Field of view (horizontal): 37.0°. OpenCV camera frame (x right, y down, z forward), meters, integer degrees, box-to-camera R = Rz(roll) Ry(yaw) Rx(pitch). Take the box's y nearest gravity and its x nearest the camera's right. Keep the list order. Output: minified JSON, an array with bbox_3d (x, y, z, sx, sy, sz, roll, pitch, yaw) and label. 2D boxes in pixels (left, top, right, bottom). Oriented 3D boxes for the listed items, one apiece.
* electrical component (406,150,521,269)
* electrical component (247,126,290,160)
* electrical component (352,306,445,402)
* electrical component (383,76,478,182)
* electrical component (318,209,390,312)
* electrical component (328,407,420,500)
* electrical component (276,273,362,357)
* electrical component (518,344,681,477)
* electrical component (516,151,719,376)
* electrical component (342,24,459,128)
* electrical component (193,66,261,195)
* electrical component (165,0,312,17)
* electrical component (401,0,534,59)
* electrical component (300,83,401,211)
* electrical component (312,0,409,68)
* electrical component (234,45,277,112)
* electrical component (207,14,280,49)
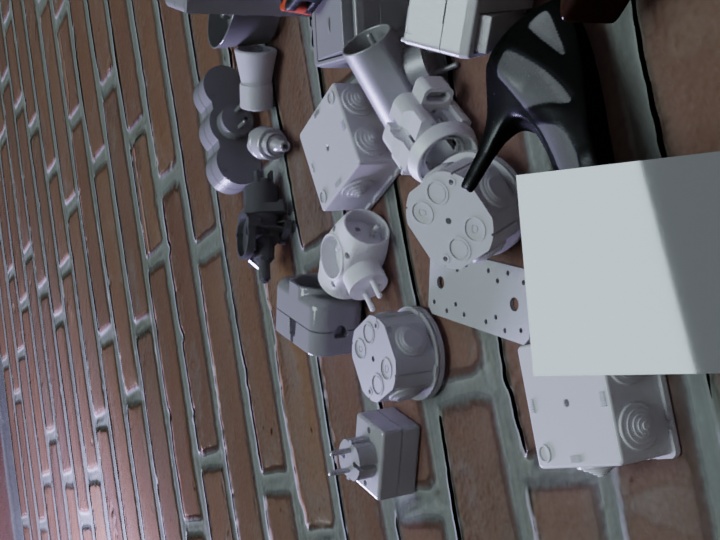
[{"bbox_3d":[0.078,-0.043,0.782,0.080,0.051,0.080,18,121,33],"label":"electrical component"},{"bbox_3d":[-0.091,-0.130,1.113,0.061,0.035,0.035,18,111,57],"label":"electrical component"},{"bbox_3d":[0.033,0.072,0.907,0.080,0.051,0.080,17,110,59],"label":"electrical component"},{"bbox_3d":[0.056,-0.100,0.828,0.057,0.058,0.078,60,144,41],"label":"electrical component"},{"bbox_3d":[0.000,0.000,0.960,0.079,0.044,0.077,64,145,32],"label":"electrical component"},{"bbox_3d":[0.007,0.163,0.943,0.047,0.077,0.065,28,119,56],"label":"electrical component"},{"bbox_3d":[-0.040,0.039,1.030,0.095,0.054,0.059,28,119,57],"label":"electrical component"},{"bbox_3d":[0.151,0.083,0.696,0.100,0.048,0.099,-22,76,60],"label":"electrical component"},{"bbox_3d":[0.181,-0.005,0.538,0.186,0.060,0.105,-4,92,31],"label":"electrical component"},{"bbox_3d":[0.038,-0.156,0.848,0.079,0.044,0.077,-18,122,25],"label":"electrical component"},{"bbox_3d":[-0.140,-0.159,1.178,0.074,0.052,0.138,-28,70,60],"label":"electrical component"},{"bbox_3d":[-0.097,-0.279,0.976,0.062,0.150,0.089,34,124,54],"label":"electrical component"},{"bbox_3d":[0.082,-0.185,0.743,0.061,0.096,0.061,21,117,28],"label":"electrical component"},{"bbox_3d":[-0.009,-0.108,0.952,0.099,0.048,0.099,-49,53,52],"label":"electrical component"},{"bbox_3d":[-0.006,-0.206,0.917,0.096,0.061,0.061,5,99,61],"label":"electrical component"},{"bbox_3d":[-0.109,-0.199,1.127,0.044,0.044,0.065,36,130,54],"label":"electrical component"},{"bbox_3d":[-0.123,-0.279,1.114,0.099,0.064,0.099,17,110,59],"label":"electrical component"}]
